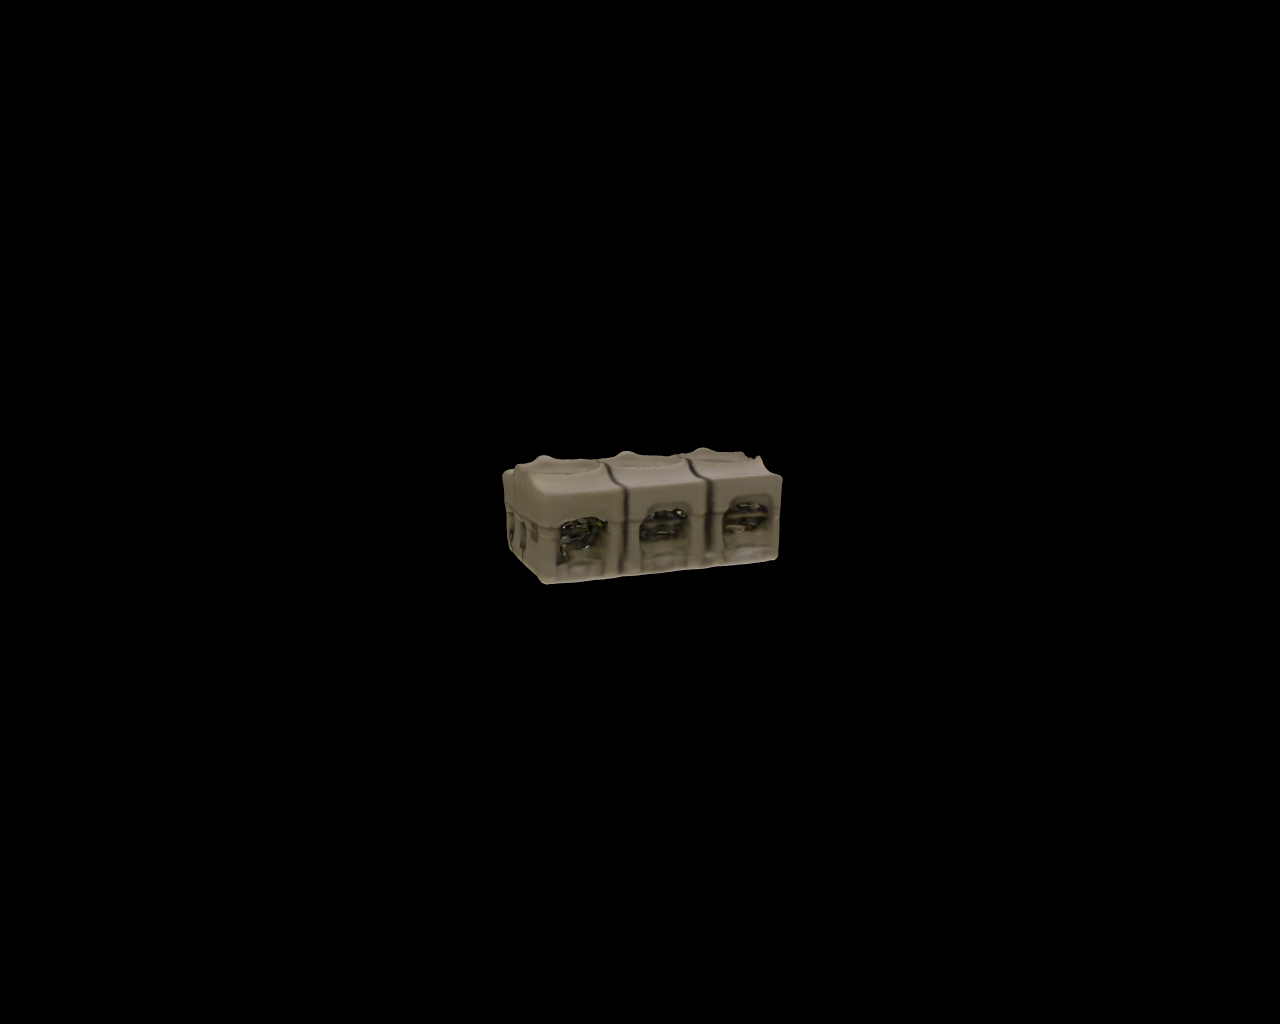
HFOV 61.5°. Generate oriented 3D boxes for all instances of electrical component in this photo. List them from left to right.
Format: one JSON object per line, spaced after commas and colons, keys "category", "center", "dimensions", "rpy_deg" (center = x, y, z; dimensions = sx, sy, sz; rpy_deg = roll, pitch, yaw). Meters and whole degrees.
{"category": "electrical component", "center": [0.001, -0.003, 0.650], "dimensions": [0.150, 0.061, 0.089], "rpy_deg": [-4, 12, -20]}
